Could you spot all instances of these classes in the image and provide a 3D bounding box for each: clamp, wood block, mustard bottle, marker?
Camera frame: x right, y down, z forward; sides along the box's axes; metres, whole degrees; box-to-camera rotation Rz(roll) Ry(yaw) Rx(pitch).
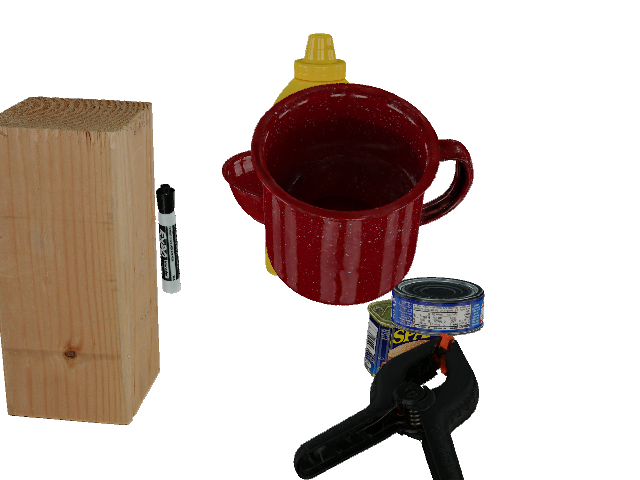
[{"bbox_3d":[0.073,0.128,0.757,0.120,0.039,0.171,20,41,27],"label":"clamp"},{"bbox_3d":[-0.167,0.012,0.736,0.091,0.206,0.090,4,20,5],"label":"wood block"},{"bbox_3d":[-0.001,-0.068,0.856,0.096,0.192,0.058,-16,24,-41],"label":"mustard bottle"},{"bbox_3d":[-0.156,-0.002,1.094,0.020,0.121,0.020,0,28,0],"label":"marker"}]

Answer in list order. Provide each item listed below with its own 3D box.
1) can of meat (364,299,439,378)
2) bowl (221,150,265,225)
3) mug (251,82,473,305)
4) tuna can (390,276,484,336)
[{"bbox_3d":[0.105,0.120,1.313,0.101,0.084,0.057,-8,29,-25],"label":"can of meat"},{"bbox_3d":[-0.039,-0.057,1.276,0.162,0.055,0.162,5,26,-3],"label":"bowl"},{"bbox_3d":[0.023,-0.023,0.554,0.117,0.093,0.081,-14,-38,-12],"label":"mug"},{"bbox_3d":[0.107,0.059,0.977,0.086,0.034,0.086,1,12,0],"label":"tuna can"}]
